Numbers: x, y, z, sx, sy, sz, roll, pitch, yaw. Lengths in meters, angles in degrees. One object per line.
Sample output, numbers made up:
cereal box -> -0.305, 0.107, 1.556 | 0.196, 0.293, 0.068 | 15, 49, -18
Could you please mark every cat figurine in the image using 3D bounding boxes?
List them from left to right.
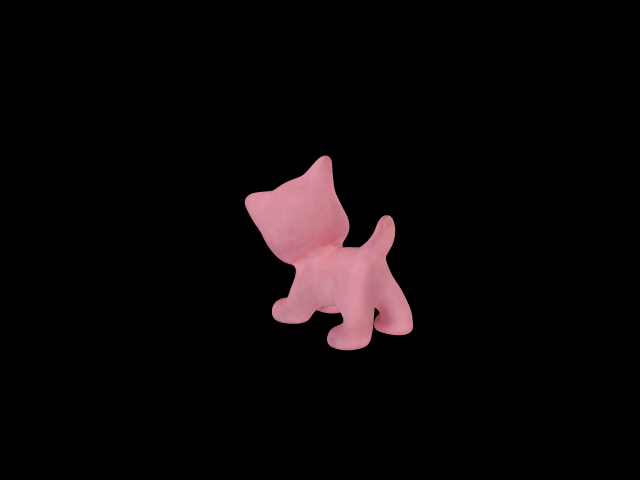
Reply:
cat figurine -> 0.004, 0.001, 0.400 | 0.067, 0.118, 0.127 | -11, 16, -41
